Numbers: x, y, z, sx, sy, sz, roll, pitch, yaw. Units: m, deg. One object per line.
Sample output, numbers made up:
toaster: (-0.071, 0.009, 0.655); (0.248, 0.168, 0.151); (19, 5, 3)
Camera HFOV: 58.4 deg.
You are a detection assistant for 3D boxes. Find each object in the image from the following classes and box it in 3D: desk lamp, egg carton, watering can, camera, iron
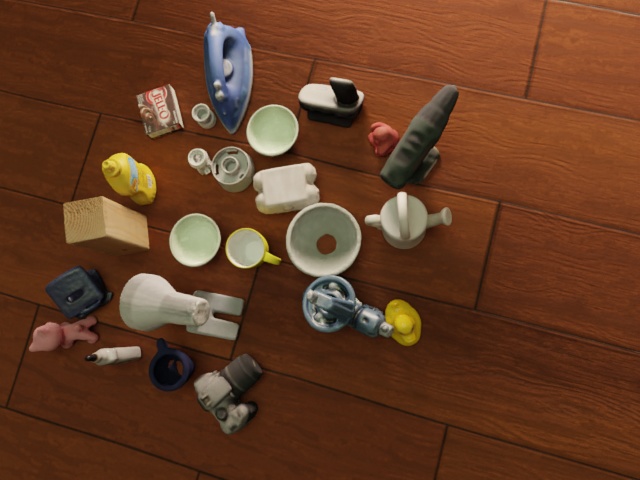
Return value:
desk lamp: (-0.291, 0.147, 1.229); (0.203, 0.213, 0.118); (8, 82, 9)
egg carton: (-0.077, -0.117, 1.316); (0.150, 0.069, 0.107); (-10, 80, 6)
watering can: (0.185, -0.047, 1.207); (0.173, 0.194, 0.101); (-23, 79, 4)
camera: (-0.186, 0.326, 1.245); (0.137, 0.101, 0.143); (-41, 78, 0)
iron: (-0.228, -0.393, 1.343); (0.118, 0.141, 0.258); (-6, 80, 7)

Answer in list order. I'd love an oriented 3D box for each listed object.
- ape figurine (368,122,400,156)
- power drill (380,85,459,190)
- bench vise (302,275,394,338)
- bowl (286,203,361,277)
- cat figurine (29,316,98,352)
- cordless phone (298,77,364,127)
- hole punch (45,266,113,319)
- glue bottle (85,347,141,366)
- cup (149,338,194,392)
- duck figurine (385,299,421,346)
ape figurine: (0.141, -0.232, 1.294); (0.076, 0.092, 0.078); (8, 82, 9)
power drill: (0.212, -0.201, 1.220); (0.075, 0.208, 0.230); (34, 87, 12)
bench vise: (0.052, 0.135, 1.182); (0.207, 0.220, 0.121); (6, 82, 9)
bowl: (0.012, 0.005, 1.283); (0.167, 0.075, 0.167); (-1, 81, 7)
cat figurine: (-0.592, 0.215, 1.307); (0.127, 0.118, 0.067); (-16, 79, 5)
cordless phone: (0.020, -0.331, 1.278); (0.147, 0.185, 0.094); (9, 82, 9)
hole punch: (-0.559, 0.123, 1.331); (0.108, 0.091, 0.101); (-33, 78, 2)
glue bottle: (-0.463, 0.256, 1.256); (0.078, 0.173, 0.037); (-13, 79, 6)
cup: (-0.325, 0.275, 1.274); (0.091, 0.095, 0.117); (-24, 79, 3)
duck figurine: (0.178, 0.177, 1.227); (0.077, 0.086, 0.104); (-22, 79, 4)
